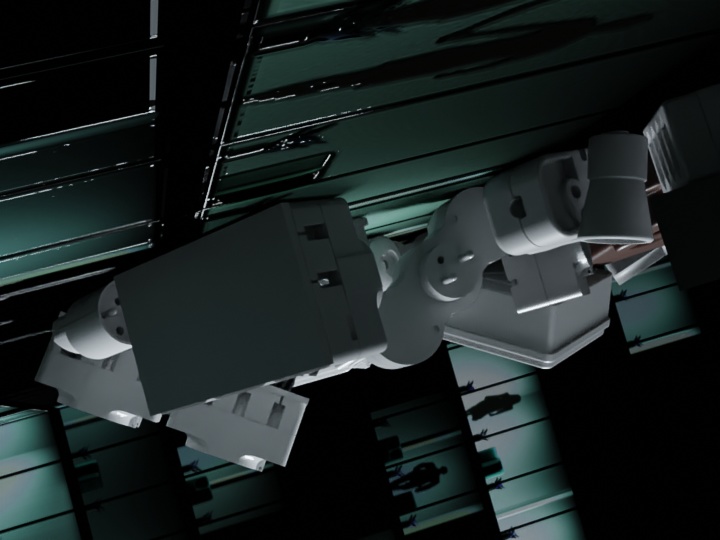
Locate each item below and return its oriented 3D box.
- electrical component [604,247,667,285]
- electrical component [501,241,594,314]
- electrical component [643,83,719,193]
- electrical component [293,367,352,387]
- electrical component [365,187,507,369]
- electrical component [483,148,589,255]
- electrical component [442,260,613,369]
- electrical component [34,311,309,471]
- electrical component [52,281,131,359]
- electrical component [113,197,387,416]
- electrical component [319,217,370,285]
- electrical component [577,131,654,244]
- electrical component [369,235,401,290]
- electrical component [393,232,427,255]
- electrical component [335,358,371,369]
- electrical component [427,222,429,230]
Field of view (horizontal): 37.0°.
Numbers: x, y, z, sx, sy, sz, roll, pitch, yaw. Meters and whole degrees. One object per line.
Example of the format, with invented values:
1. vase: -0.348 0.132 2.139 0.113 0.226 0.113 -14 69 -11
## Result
1. electrical component: 0.277 -0.039 1.033 0.105 0.060 0.186 -35 171 11
2. electrical component: 0.132 -0.020 0.773 0.056 0.089 0.050 -17 175 19
3. electrical component: 0.211 -0.078 0.615 0.076 0.047 0.083 -18 175 6
4. electrical component: -0.044 0.057 1.056 0.109 0.056 0.108 -19 -156 35
5. electrical component: 0.055 0.003 0.705 0.138 0.052 0.074 -52 -174 -16
6. electrical component: 0.129 -0.044 0.696 0.095 0.053 0.059 -12 174 -39
7. electrical component: 0.134 0.027 0.876 0.109 0.056 0.109 15 -158 35
8. electrical component: -0.141 0.095 0.809 0.186 0.060 0.105 20 170 -6
9. electrical component: -0.169 0.035 0.702 0.043 0.043 0.081 -12 174 -41
10. electrical component: -0.064 0.023 0.623 0.150 0.089 0.062 -20 174 39
11. electrical component: -0.046 0.005 0.719 0.100 0.048 0.100 -12 173 -33
12. electrical component: 0.152 -0.049 0.638 0.044 0.065 0.044 2 177 0
13. electrical component: 0.000 0.000 0.858 0.062 0.048 0.048 -11 179 33
14. electrical component: 0.064 -0.008 0.919 0.138 0.052 0.074 -13 174 -32
15. electrical component: -0.002 0.037 0.961 0.048 0.099 0.100 -33 168 28
16. electrical component: 0.084 -0.032 0.812 0.061 0.035 0.035 -16 176 -17
